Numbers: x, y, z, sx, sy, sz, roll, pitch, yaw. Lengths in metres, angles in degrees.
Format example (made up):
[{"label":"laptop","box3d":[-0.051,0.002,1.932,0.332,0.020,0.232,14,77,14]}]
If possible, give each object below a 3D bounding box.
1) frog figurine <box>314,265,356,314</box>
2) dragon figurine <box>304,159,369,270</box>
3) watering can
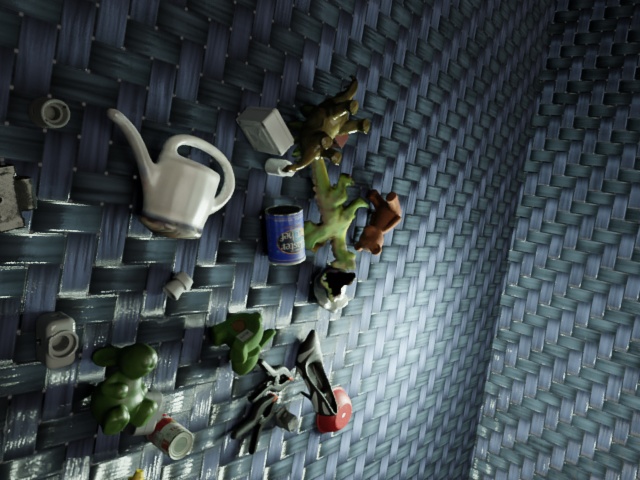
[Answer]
[{"label":"frog figurine","box3d":[0.038,0.155,1.608,0.156,0.123,0.140,106,7,-64]},{"label":"dragon figurine","box3d":[0.005,-0.075,1.500,0.246,0.122,0.404,-49,117,-22]},{"label":"watering can","box3d":[-0.320,-0.123,1.083,0.345,0.104,0.225,20,84,-51]}]
